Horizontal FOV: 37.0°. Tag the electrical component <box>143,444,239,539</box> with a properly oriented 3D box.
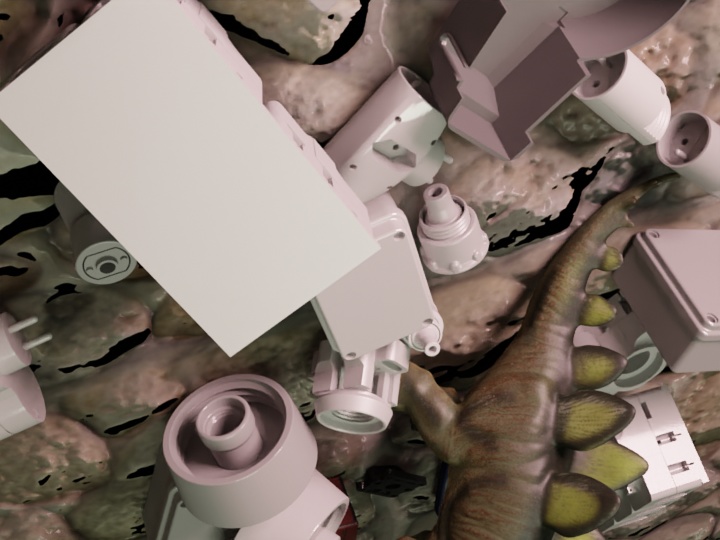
[{"bbox_3d":[-0.126,0.190,0.864,0.078,0.057,0.113,-1,133,-25],"label":"electrical component"}]

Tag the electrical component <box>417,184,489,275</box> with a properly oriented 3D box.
[{"bbox_3d":[0.060,-0.031,0.738,0.048,0.048,0.062,-24,132,-1],"label":"electrical component"}]

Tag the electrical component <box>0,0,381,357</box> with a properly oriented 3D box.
[{"bbox_3d":[-0.089,-0.059,0.581,0.105,0.060,0.186,-36,113,11],"label":"electrical component"}]

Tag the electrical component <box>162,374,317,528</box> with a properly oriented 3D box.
[{"bbox_3d":[-0.091,0.124,0.781,0.108,0.108,0.060,-22,133,-4],"label":"electrical component"}]

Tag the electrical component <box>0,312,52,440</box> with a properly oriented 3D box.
[{"bbox_3d":[-0.231,0.050,0.673,0.074,0.052,0.138,-24,139,-1],"label":"electrical component"}]

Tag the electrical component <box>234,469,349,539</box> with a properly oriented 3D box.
[{"bbox_3d":[-0.051,0.212,0.853,0.108,0.060,0.108,-52,164,-22],"label":"electrical component"}]

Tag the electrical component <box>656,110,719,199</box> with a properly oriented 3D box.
[{"bbox_3d":[0.256,-0.081,0.782,0.081,0.043,0.043,22,121,-40],"label":"electrical component"}]

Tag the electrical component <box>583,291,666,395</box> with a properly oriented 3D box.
[{"bbox_3d":[0.220,0.063,0.903,0.089,0.055,0.050,-41,136,17],"label":"electrical component"}]

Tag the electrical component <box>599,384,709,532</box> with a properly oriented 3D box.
[{"bbox_3d":[0.240,0.174,0.967,0.062,0.089,0.150,-14,158,-12],"label":"electrical component"}]

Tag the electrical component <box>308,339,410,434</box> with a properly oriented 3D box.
[{"bbox_3d":[-0.003,0.086,0.793,0.078,0.057,0.058,-13,146,35],"label":"electrical component"}]

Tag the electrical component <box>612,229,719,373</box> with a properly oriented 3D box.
[{"bbox_3d":[0.274,0.023,0.849,0.109,0.108,0.056,0,136,-26],"label":"electrical component"}]

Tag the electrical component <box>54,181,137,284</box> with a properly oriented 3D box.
[{"bbox_3d":[-0.152,-0.024,0.627,0.044,0.065,0.044,-13,139,-12],"label":"electrical component"}]

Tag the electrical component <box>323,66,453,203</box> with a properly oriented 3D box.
[{"bbox_3d":[0.026,-0.077,0.674,0.079,0.043,0.077,26,118,-41],"label":"electrical component"}]

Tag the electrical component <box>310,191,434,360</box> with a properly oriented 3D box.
[{"bbox_3d":[0.000,0.000,0.730,0.078,0.057,0.113,-24,139,-2],"label":"electrical component"}]

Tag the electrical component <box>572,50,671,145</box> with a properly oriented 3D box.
[{"bbox_3d":[0.178,-0.114,0.709,0.043,0.043,0.081,-44,135,20],"label":"electrical component"}]

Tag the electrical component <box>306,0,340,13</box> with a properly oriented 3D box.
[{"bbox_3d":[-0.020,-0.192,0.530,0.100,0.048,0.100,-40,137,16],"label":"electrical component"}]

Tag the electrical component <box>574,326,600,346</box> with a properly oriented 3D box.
[{"bbox_3d":[0.170,0.062,0.877,0.045,0.055,0.045,-14,137,-13],"label":"electrical component"}]

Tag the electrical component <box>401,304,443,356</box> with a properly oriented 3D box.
[{"bbox_3d":[0.045,0.043,0.790,0.035,0.061,0.035,-5,117,-11],"label":"electrical component"}]
